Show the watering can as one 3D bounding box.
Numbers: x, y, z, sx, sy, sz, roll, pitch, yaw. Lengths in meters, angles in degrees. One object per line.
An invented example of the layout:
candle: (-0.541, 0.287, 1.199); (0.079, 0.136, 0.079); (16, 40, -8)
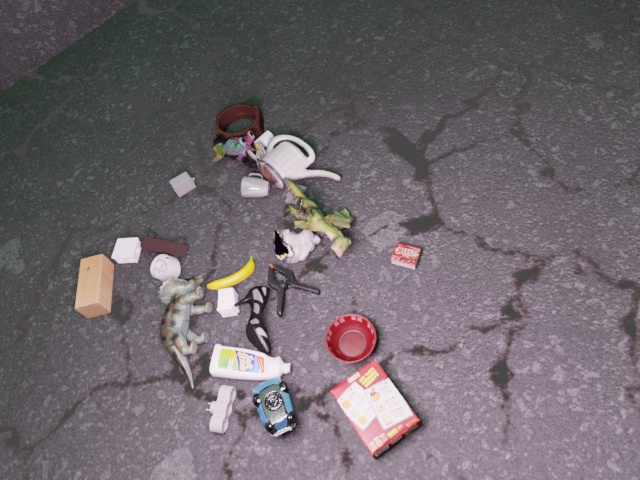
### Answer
watering can: (-0.102, -0.290, 2.047); (0.352, 0.226, 0.102); (42, -17, 25)

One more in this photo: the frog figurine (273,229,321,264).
frog figurine: (-0.085, 0.013, 1.850); (0.160, 0.120, 0.139); (-14, 42, -43)

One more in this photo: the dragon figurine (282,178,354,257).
dragon figurine: (0.006, -0.094, 1.864); (0.242, 0.120, 0.420); (12, 36, -25)
